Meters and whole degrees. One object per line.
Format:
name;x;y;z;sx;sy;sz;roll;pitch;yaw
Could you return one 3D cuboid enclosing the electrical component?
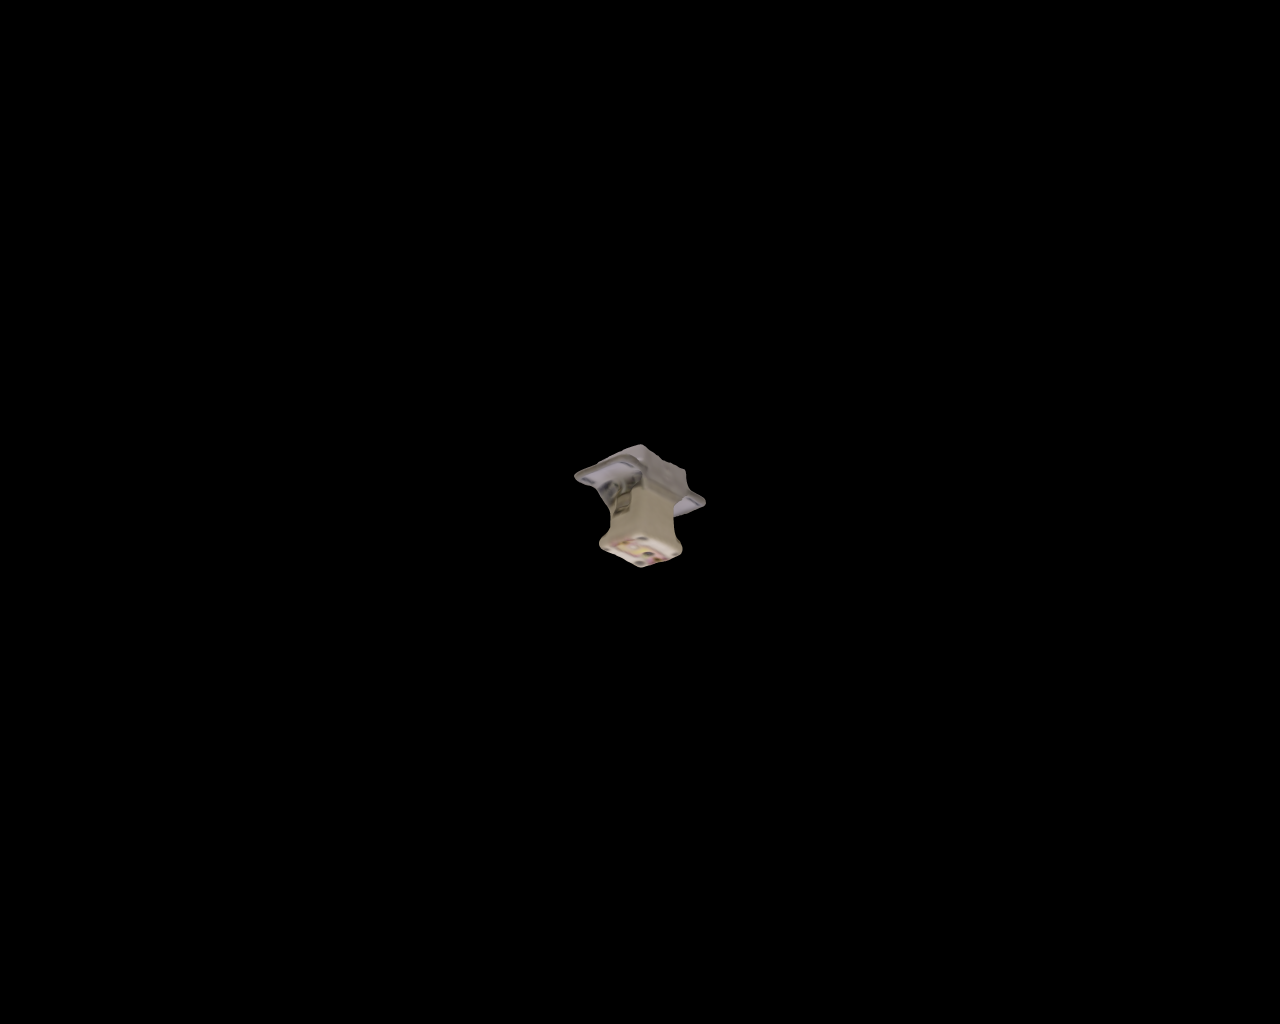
electrical component;0.001;-0.003;0.650;0.042;0.064;0.081;-21;-33;36
